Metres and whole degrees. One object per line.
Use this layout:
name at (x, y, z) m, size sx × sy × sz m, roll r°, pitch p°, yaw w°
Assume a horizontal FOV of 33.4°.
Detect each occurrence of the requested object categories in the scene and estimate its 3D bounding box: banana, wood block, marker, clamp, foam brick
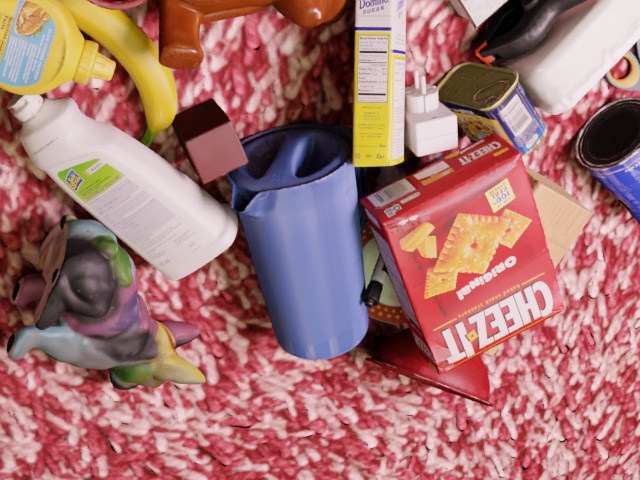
banana at (-0.192, -0.176, 1.035) m, size 0.069 × 0.037 × 0.197 m, roll -32°, pitch 123°, yaw -2°
wood block at (0.211, 0.020, 1.254) m, size 0.090 × 0.090 × 0.206 m, roll 25°, pitch 106°, yaw -28°
marker at (0.072, 0.022, 1.174) m, size 0.020 × 0.020 × 0.121 m, roll 45°, pitch 54°, yaw -32°
clamp at (0.233, -0.256, 1.126) m, size 0.172 × 0.120 × 0.039 m, roll -35°, pitch 120°, yaw 26°
foam brick at (-0.113, -0.101, 1.079) m, size 0.053 × 0.078 × 0.051 m, roll -26°, pitch 120°, yaw -6°

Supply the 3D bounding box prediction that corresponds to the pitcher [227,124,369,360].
pitcher at (-0.008, 0.001, 1.152) m, size 0.149 × 0.145 × 0.243 m, roll -11°, pitch 124°, yaw -1°

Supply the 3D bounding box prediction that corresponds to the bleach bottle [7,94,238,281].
bleach bottle at (-0.201, -0.065, 1.068) m, size 0.103 × 0.068 × 0.250 m, roll -33°, pitch 123°, yaw 22°

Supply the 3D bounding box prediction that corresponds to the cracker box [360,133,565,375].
cracker box at (0.157, 0.018, 1.139) m, size 0.164 × 0.072 × 0.213 m, roll -26°, pitch 121°, yaw -6°

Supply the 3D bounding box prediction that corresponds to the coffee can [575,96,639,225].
coffee can at (0.381, -0.086, 1.252) m, size 0.140 × 0.103 × 0.103 m, roll 38°, pitch 99°, yaw -31°

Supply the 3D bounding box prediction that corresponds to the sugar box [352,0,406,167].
sugar box at (0.060, -0.164, 1.072) m, size 0.048 × 0.093 × 0.176 m, roll 0°, pitch 98°, yaw 12°

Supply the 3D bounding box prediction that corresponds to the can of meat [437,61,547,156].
can of meat at (0.186, -0.140, 1.153) m, size 0.057 × 0.102 × 0.084 m, roll -49°, pitch 126°, yaw -11°

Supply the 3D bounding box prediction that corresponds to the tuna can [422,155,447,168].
tuna can at (0.149, -0.052, 1.226) m, size 0.086 × 0.034 × 0.086 m, roll -8°, pitch 119°, yaw -16°

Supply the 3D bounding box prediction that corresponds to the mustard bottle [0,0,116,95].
mustard bottle at (-0.280, -0.184, 0.968) m, size 0.191 × 0.058 × 0.096 m, roll 18°, pitch 109°, yaw -16°

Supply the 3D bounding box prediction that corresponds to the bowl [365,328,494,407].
bowl at (0.138, 0.146, 1.269) m, size 0.161 × 0.162 × 0.055 m, roll 24°, pitch 82°, yaw -29°

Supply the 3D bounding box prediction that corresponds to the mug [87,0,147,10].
mug at (-0.186, -0.274, 0.958) m, size 0.093 × 0.081 × 0.117 m, roll 5°, pitch 115°, yaw -22°

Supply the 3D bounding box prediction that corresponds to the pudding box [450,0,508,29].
pudding box at (0.164, -0.285, 1.091) m, size 0.090 × 0.039 × 0.113 m, roll -40°, pitch 138°, yaw 5°

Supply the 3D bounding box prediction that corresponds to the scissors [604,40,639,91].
scissors at (0.387, -0.167, 1.263) m, size 0.096 × 0.016 × 0.201 m, roll -25°, pitch 122°, yaw -5°
